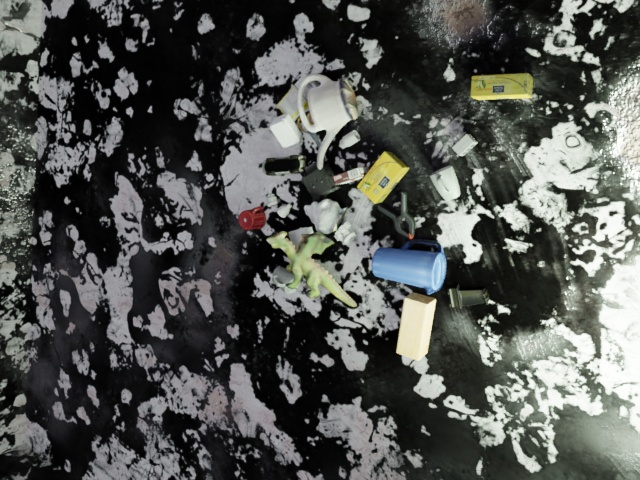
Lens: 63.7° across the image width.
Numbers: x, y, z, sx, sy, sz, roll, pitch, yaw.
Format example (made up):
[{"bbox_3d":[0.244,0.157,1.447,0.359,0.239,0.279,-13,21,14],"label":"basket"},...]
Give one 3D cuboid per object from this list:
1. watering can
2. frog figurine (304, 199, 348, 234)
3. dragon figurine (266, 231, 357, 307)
[{"bbox_3d":[0.037,-0.450,1.895,0.223,0.104,0.347,-14,91,22],"label":"watering can"},{"bbox_3d":[0.006,-0.098,1.955,0.160,0.125,0.134,24,128,14],"label":"frog figurine"},{"bbox_3d":[-0.018,0.086,1.967,0.411,0.124,0.238,21,119,9],"label":"dragon figurine"}]
